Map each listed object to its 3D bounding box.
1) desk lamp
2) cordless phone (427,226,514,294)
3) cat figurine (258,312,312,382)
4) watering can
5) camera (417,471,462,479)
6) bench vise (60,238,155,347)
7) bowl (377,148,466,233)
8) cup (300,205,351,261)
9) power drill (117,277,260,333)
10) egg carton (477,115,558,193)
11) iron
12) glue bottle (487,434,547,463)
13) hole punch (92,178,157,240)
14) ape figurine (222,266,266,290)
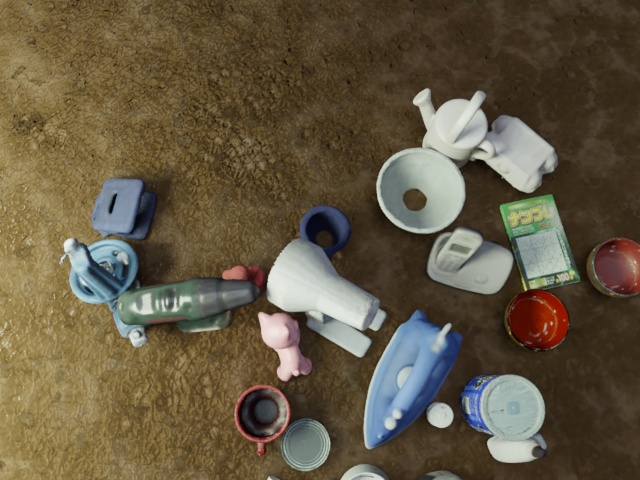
[{"bbox_3d":[0.019,0.100,0.970,0.203,0.213,0.118,30,78,6],"label":"desk lamp"},{"bbox_3d":[0.275,0.029,1.008,0.147,0.185,0.094,13,77,2],"label":"cordless phone"},{"bbox_3d":[-0.061,0.180,0.998,0.067,0.118,0.128,-21,78,-6],"label":"cat figurine"},{"bbox_3d":[0.249,-0.211,1.058,0.173,0.194,0.101,15,77,2],"label":"watering can"},{"bbox_3d":[0.180,0.470,0.946,0.137,0.101,0.143,-7,77,-3],"label":"camera"},{"bbox_3d":[-0.343,0.073,0.964,0.207,0.220,0.121,41,79,8],"label":"bench vise"},{"bbox_3d":[0.187,-0.085,1.089,0.167,0.075,0.167,0,77,-1],"label":"bowl"},{"bbox_3d":[0.010,0.004,1.053,0.091,0.095,0.118,-2,77,-2],"label":"cup"},{"bbox_3d":[-0.208,0.108,0.965,0.229,0.208,0.075,-7,77,-3],"label":"power drill"},{"bbox_3d":[0.381,-0.168,1.116,0.150,0.069,0.107,42,79,8],"label":"egg carton"},{"bbox_3d":[0.153,0.247,0.976,0.118,0.141,0.258,30,78,6],"label":"iron"},{"bbox_3d":[0.335,0.341,0.943,0.078,0.173,0.037,-26,79,-7],"label":"glue bottle"},{"bbox_3d":[-0.369,-0.059,1.060,0.101,0.091,0.109,10,77,1],"label":"hole punch"},{"bbox_3d":[-0.140,0.071,1.035,0.077,0.092,0.076,20,77,4],"label":"ape figurine"}]
